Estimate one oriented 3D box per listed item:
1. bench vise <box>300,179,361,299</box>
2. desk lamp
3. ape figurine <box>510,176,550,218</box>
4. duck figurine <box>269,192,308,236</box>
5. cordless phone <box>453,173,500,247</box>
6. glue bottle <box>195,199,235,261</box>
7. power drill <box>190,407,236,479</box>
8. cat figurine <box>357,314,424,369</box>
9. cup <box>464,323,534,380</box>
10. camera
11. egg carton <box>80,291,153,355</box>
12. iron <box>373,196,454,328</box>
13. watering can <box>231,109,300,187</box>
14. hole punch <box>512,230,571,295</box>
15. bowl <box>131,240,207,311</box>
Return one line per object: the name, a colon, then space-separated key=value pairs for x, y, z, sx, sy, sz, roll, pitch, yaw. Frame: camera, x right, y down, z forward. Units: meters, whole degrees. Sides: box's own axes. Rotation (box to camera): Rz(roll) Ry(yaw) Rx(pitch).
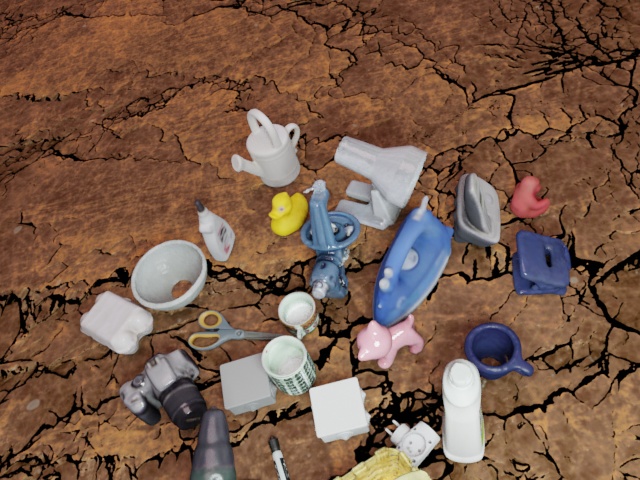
bench vise: x=0.022 y=0.001 z=1.103 sx=0.121 sy=0.220 sz=0.207 roll=-13 pitch=54 yaw=6
desk lamp: x=0.117 y=-0.117 z=1.163 sx=0.202 sy=0.214 sz=0.118 roll=16 pitch=62 yaw=24
ape figurine: x=0.418 y=-0.092 z=1.144 sx=0.076 sy=0.092 sz=0.077 roll=-22 pitch=54 yaw=-1
duck figurine: x=-0.074 y=-0.072 z=1.261 sx=0.077 sy=0.086 sz=0.105 roll=27 pitch=67 yaw=29
cordless phone: x=0.304 y=-0.086 z=1.112 sx=0.094 sy=0.185 sz=0.147 roll=-2 pitch=56 yaw=13
glue bottle: x=-0.230 y=-0.029 z=1.219 sx=0.037 sy=0.173 sz=0.078 roll=0 pitch=56 yaw=15
power drill: x=-0.142 y=0.398 z=0.882 sx=0.075 sy=0.209 sz=0.229 roll=-9 pitch=55 yaw=9
cat figurine: x=0.118 y=0.175 z=1.023 sx=0.128 sy=0.118 sz=0.067 roll=-29 pitch=54 yaw=-6
cup: x=0.303 y=0.205 z=0.969 sx=0.117 sy=0.095 sz=0.092 roll=29 pitch=68 yaw=29
camera: x=-0.282 y=0.289 z=1.060 sx=0.143 sy=0.101 sz=0.136 roll=-37 pitch=55 yaw=-11
egg carton: x=-0.423 y=0.172 z=1.195 sx=0.150 sy=0.069 sz=0.107 roll=20 pitch=63 yaw=25
iron: x=0.159 y=0.043 z=1.088 sx=0.118 sy=0.142 sz=0.258 roll=19 pitch=63 yaw=25
watering can: x=-0.120 y=-0.212 z=1.302 sx=0.100 sy=0.194 sz=0.173 roll=18 pitch=63 yaw=25
hole punch: x=0.410 y=0.039 z=1.057 sx=0.101 sy=0.091 sz=0.108 roll=-2 pitch=56 yaw=13
bowl: x=-0.310 y=0.087 z=1.221 sx=0.167 sy=0.075 sz=0.167 roll=-7 pitch=55 yaw=10
